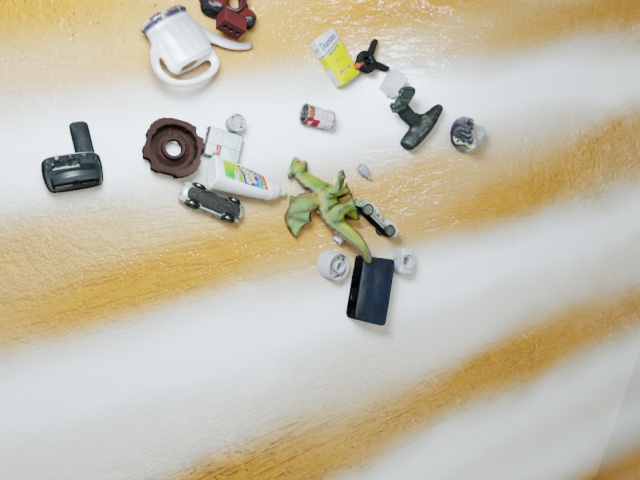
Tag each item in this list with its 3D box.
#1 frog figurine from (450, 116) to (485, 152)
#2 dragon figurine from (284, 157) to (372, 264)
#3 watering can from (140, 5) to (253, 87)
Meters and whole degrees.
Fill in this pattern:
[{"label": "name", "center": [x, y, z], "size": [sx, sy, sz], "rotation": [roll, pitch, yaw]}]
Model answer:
[{"label": "frog figurine", "center": [0.570, -0.410, 1.989], "size": [0.161, 0.121, 0.137], "rotation": [-26, 94, -61]}, {"label": "dragon figurine", "center": [0.005, -0.084, 1.676], "size": [0.243, 0.122, 0.410], "rotation": [-18, 92, -3]}, {"label": "watering can", "center": [-0.367, -0.580, 1.503], "size": [0.354, 0.103, 0.222], "rotation": [-45, 107, -36]}]
